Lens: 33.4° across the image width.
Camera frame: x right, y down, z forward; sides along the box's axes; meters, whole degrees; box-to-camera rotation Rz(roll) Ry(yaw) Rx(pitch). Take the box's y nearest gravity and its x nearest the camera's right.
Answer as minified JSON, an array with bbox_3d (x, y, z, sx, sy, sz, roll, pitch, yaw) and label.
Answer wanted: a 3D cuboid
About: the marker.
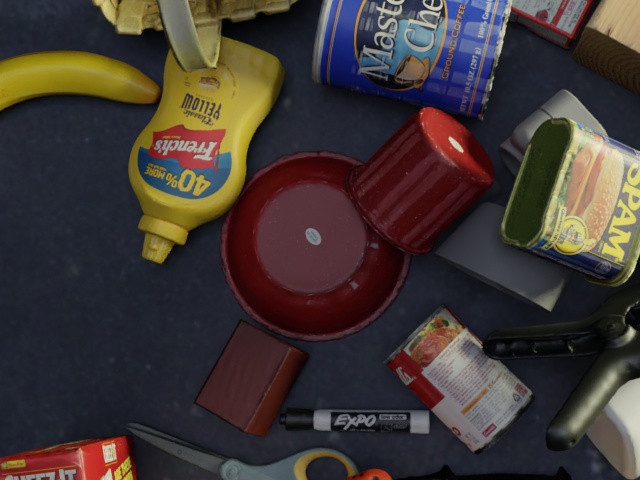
[{"bbox_3d":[0.028,0.146,0.861,0.121,0.020,0.020,0,83,5],"label":"marker"}]

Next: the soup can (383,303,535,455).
[{"bbox_3d":[0.109,0.108,0.834,0.068,0.068,0.102,-45,82,-2],"label":"soup can"}]

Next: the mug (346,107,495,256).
[{"bbox_3d":[0.082,-0.055,0.840,0.093,0.117,0.082,35,121,-18],"label":"mug"}]

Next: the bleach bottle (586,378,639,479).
[{"bbox_3d":[0.316,0.077,0.815,0.250,0.102,0.068,-33,54,-7],"label":"bleach bottle"}]

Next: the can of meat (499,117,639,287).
[{"bbox_3d":[0.185,-0.028,0.759,0.083,0.058,0.102,20,87,-23],"label":"can of meat"}]

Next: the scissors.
[{"bbox_3d":[-0.053,0.176,0.865,0.202,0.016,0.096,37,86,8],"label":"scissors"}]

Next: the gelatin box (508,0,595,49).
[{"bbox_3d":[0.185,-0.212,0.888,0.089,0.030,0.073,27,84,7],"label":"gelatin box"}]

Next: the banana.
[{"bbox_3d":[-0.237,-0.127,0.912,0.198,0.037,0.069,-15,101,4],"label":"banana"}]

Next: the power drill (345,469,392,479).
[{"bbox_3d":[0.002,0.287,0.815,0.188,0.057,0.184,-22,84,9],"label":"power drill"}]

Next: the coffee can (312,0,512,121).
[{"bbox_3d":[0.073,-0.160,0.854,0.140,0.103,0.103,14,84,6],"label":"coffee can"}]

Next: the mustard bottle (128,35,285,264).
[{"bbox_3d":[-0.104,-0.072,0.880,0.096,0.058,0.191,20,85,8],"label":"mustard bottle"}]

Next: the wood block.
[{"bbox_3d":[0.296,-0.222,0.850,0.091,0.090,0.206,31,86,9],"label":"wood block"}]

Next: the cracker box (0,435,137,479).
[{"bbox_3d":[-0.179,0.259,0.791,0.072,0.164,0.214,-7,82,1],"label":"cracker box"}]

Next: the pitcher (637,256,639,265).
[{"bbox_3d":[0.337,-0.071,0.804,0.243,0.145,0.149,-36,78,2],"label":"pitcher"}]

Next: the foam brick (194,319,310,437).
[{"bbox_3d":[-0.054,0.110,0.851,0.051,0.053,0.078,28,84,20],"label":"foam brick"}]

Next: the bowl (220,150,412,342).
[{"bbox_3d":[-0.006,0.001,0.864,0.162,0.055,0.162,-1,83,4],"label":"bowl"}]

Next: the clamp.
[{"bbox_3d":[0.204,0.072,0.773,0.171,0.039,0.120,-30,42,-10],"label":"clamp"}]
